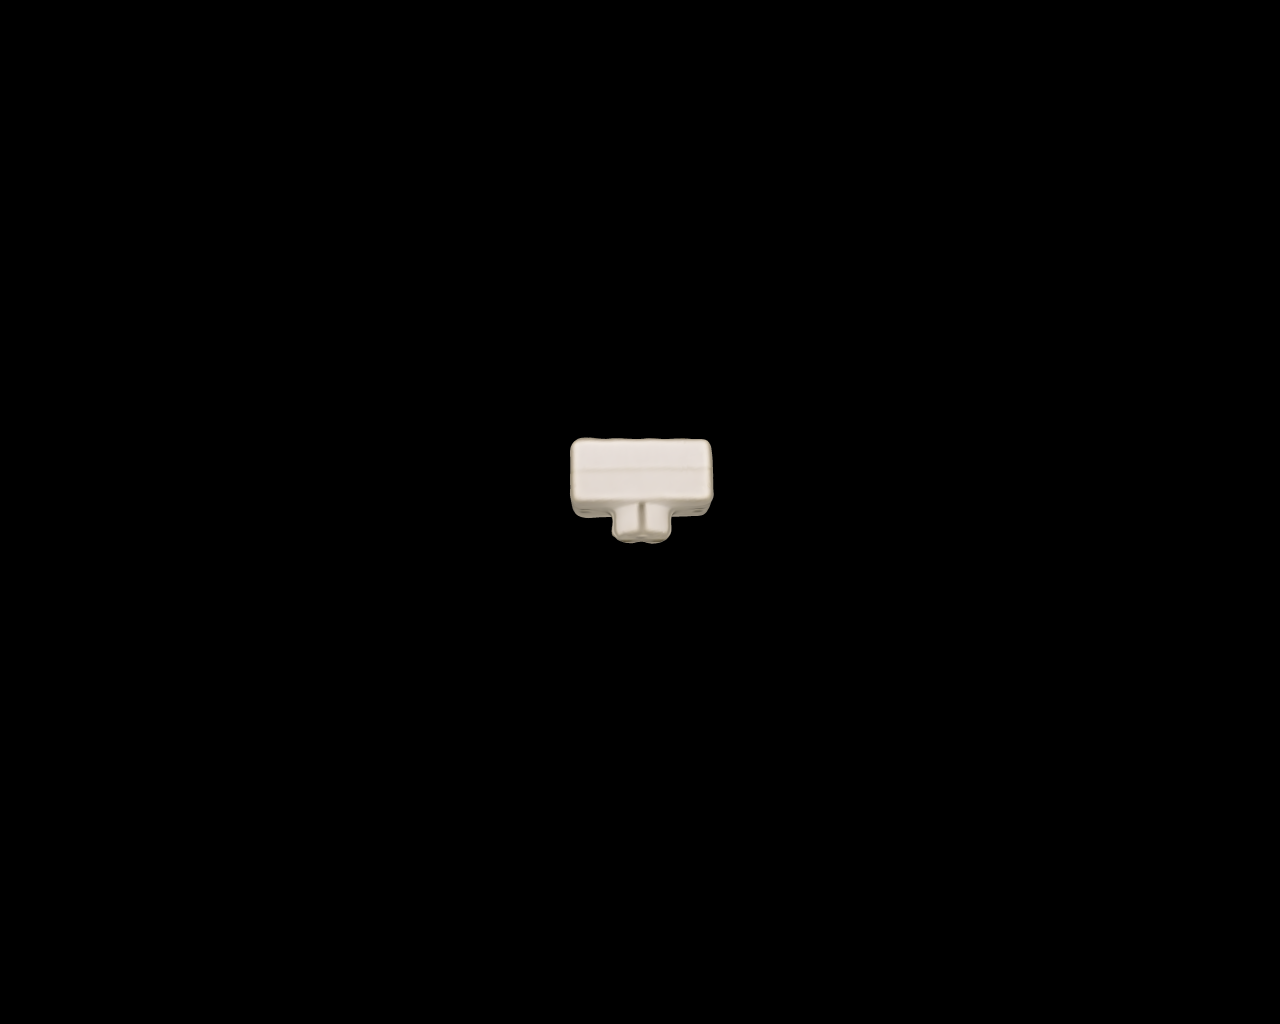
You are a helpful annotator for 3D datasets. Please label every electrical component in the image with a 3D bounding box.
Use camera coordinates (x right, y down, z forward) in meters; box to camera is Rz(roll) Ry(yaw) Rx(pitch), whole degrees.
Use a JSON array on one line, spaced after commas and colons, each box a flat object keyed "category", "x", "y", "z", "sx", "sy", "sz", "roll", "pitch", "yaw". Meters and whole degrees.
[{"category": "electrical component", "x": 0.001, "y": -0.003, "z": 0.650, "sx": 0.083, "sy": 0.076, "sz": 0.047, "roll": 0, "pitch": -13, "yaw": 0}]
